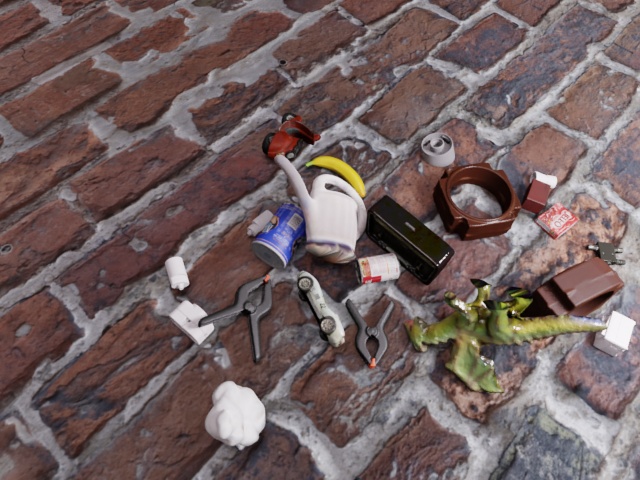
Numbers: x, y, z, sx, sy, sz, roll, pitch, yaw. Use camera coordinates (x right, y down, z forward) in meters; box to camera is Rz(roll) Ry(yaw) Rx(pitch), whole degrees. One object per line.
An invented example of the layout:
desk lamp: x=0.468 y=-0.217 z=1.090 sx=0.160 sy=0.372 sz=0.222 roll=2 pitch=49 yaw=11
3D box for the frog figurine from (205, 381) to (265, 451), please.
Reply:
frog figurine: x=-0.176 y=0.356 z=1.061 sx=0.123 sy=0.140 sz=0.156 roll=-20 pitch=-27 yaw=-14

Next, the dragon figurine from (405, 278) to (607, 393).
dragon figurine: x=0.384 y=0.229 z=1.146 sx=0.412 sy=0.239 sz=0.124 roll=15 pitch=21 yaw=24

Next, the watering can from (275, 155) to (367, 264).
watering can: x=0.004 y=-0.064 z=1.276 sx=0.103 sy=0.228 sz=0.345 roll=-12 pitch=-23 yaw=41
